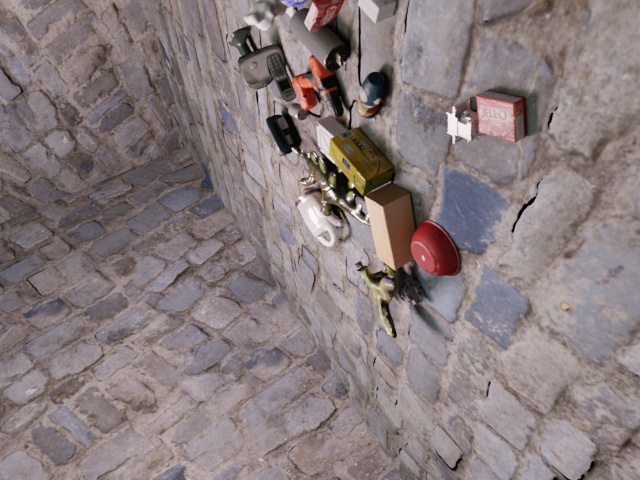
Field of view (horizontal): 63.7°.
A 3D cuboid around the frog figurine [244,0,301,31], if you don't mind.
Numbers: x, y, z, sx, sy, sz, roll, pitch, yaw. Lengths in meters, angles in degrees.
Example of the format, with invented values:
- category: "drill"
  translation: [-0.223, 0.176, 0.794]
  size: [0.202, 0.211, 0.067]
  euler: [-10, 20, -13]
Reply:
- category: "frog figurine"
  translation: [-0.140, -0.627, 1.375]
  size: [0.161, 0.121, 0.138]
  euler: [-27, 19, -19]

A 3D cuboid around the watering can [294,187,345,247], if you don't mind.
- category: "watering can"
  translation: [0.006, -0.091, 1.813]
  size: [0.105, 0.226, 0.343]
  euler: [-29, -8, -15]

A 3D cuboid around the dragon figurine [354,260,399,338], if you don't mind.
- category: "dragon figurine"
  translation: [0.200, 0.177, 1.542]
  size: [0.122, 0.241, 0.414]
  euler: [-18, 11, 2]
